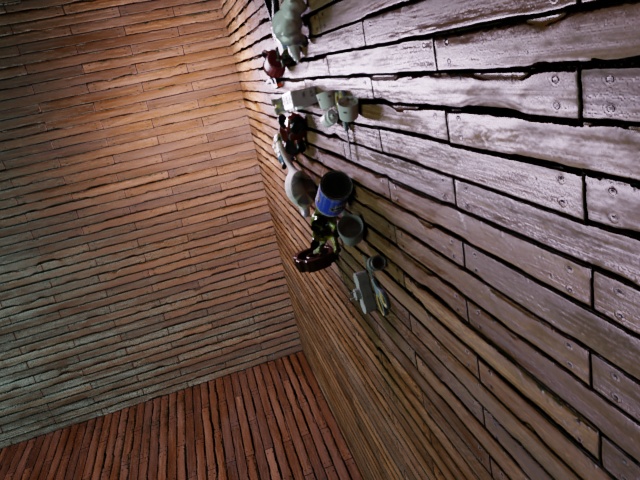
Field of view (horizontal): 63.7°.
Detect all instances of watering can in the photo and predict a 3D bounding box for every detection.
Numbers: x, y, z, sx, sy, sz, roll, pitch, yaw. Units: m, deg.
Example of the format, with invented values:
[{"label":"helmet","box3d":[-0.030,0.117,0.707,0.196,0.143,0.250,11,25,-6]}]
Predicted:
[{"label":"watering can","box3d":[-0.104,-0.258,2.190,0.225,0.104,0.346,-167,58,-76]}]

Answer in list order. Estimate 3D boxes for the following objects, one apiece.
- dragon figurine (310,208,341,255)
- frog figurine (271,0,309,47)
[{"label":"dragon figurine","box3d":[0.006,-0.097,1.933,0.248,0.122,0.401,-107,17,-55]},{"label":"frog figurine","box3d":[-0.096,-0.678,1.573,0.157,0.122,0.139,72,-162,-70]}]
